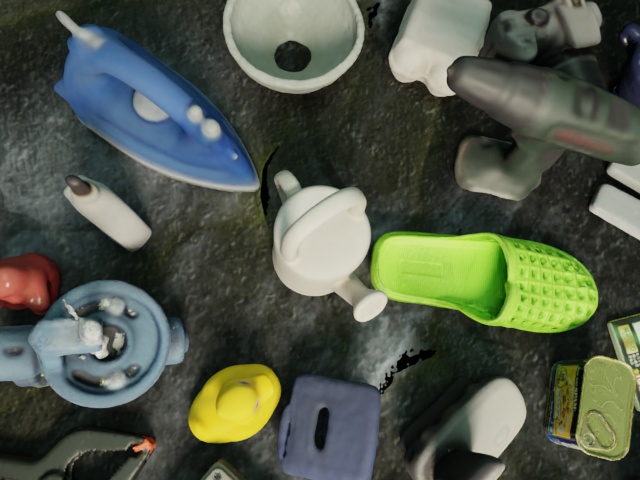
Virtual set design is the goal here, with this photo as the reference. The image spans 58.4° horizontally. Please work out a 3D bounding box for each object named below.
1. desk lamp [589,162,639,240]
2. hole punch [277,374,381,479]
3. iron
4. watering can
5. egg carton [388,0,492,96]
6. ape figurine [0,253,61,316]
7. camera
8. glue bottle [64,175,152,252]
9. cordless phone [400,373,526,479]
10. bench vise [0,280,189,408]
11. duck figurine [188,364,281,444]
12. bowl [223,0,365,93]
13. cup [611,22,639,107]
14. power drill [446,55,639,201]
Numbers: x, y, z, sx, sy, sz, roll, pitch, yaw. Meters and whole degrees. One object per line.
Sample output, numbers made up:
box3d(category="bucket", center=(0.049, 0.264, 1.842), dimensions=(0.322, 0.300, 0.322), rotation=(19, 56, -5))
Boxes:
box3d(category="desk lamp", center=(0.452, -0.047, 0.630), dimensions=(0.203, 0.213, 0.118), rotation=(28, 76, 2))
box3d(category="hole punch", center=(0.008, 0.198, 0.597), dimensions=(0.101, 0.091, 0.109), rotation=(9, 76, -3))
box3d(category="iron", center=(-0.174, -0.150, 0.634), dimensions=(0.258, 0.141, 0.119), rotation=(33, 77, 3))
box3d(category="watering can", center=(0.007, 0.001, 0.589), dimensions=(0.173, 0.194, 0.101), rotation=(35, 77, 4))
box3d(category="egg carton", center=(0.153, -0.258, 0.725), dimensions=(0.107, 0.069, 0.150), rotation=(21, 76, 0))
box3d(category="ape figurine", center=(-0.317, 0.046, 0.602), dimensions=(0.078, 0.092, 0.076), rotation=(43, 77, 6))
box3d(category="camera", center=(0.293, -0.225, 0.714), dimensions=(0.143, 0.101, 0.137), rotation=(-13, 79, -8))
box3d(category="glue bottle", center=(-0.226, -0.035, 0.587), dimensions=(0.078, 0.173, 0.037), rotation=(34, 77, 4))
box3d(category="cordless phone", center=(0.160, 0.201, 0.561), dimensions=(0.094, 0.185, 0.148), rotation=(43, 77, 6))
box3d(category="bench vise", center=(-0.238, 0.109, 0.529), dimensions=(0.207, 0.219, 0.121), rotation=(-22, 80, -9))
box3d(category="duck figurine", center=(-0.089, 0.171, 0.597), dimensions=(0.104, 0.086, 0.077), rotation=(-30, 81, -11))
box3d(category="bowl", center=(-0.033, -0.246, 0.703), dimensions=(0.167, 0.074, 0.167), rotation=(1, 77, -5))
box3d(category="cup", center=(0.404, -0.208, 0.723), dimensions=(0.092, 0.095, 0.117), rotation=(-36, 82, -11))
box3d(category="power drill", center=(0.223, -0.115, 0.627), dimensions=(0.229, 0.208, 0.076), rotation=(11, 76, -2))
